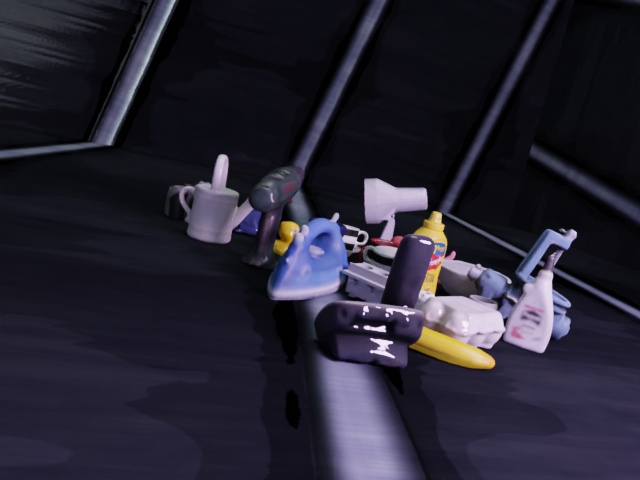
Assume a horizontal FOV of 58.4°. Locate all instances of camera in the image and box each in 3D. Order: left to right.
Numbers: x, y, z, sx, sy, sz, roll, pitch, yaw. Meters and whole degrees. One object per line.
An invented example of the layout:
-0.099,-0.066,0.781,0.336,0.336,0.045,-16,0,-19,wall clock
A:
-0.303,-0.093,1.452,0.144,0.101,0.136,7,12,-32,camera

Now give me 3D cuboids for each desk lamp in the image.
0.195,-0.049,1.531,0.203,0.213,0.118,14,10,4,desk lamp

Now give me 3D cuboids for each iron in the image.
-0.019,0.023,1.069,0.118,0.141,0.259,16,11,17,iron

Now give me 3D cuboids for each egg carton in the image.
0.235,0.140,0.963,0.151,0.069,0.107,4,14,-43,egg carton

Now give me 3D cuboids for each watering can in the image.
-0.227,-0.096,1.299,0.173,0.194,0.100,9,11,-22,watering can

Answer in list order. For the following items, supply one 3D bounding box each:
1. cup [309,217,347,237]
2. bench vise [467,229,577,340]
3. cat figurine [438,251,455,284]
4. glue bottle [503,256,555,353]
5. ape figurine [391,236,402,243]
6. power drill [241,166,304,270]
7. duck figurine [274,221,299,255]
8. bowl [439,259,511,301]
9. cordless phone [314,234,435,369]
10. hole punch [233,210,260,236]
0.012,0.005,1.341,0.092,0.095,0.117,11,10,-13,cup
0.406,0.072,1.126,0.207,0.220,0.121,13,10,-3,bench vise
0.272,0.040,1.422,0.127,0.118,0.067,14,10,6,cat figurine
0.387,0.111,1.024,0.078,0.173,0.037,17,11,20,glue bottle
0.186,0.034,1.412,0.075,0.092,0.078,22,13,40,ape figurine
-0.095,-0.052,1.188,0.075,0.208,0.230,15,10,10,power drill
-0.079,0.000,1.277,0.104,0.086,0.077,14,10,2,duck figurine
0.337,0.102,1.286,0.167,0.075,0.167,13,10,-2,bowl
0.080,0.073,0.796,0.148,0.185,0.094,9,11,-23,cordless phone
-0.167,-0.059,1.471,0.101,0.091,0.108,13,10,1,hole punch
